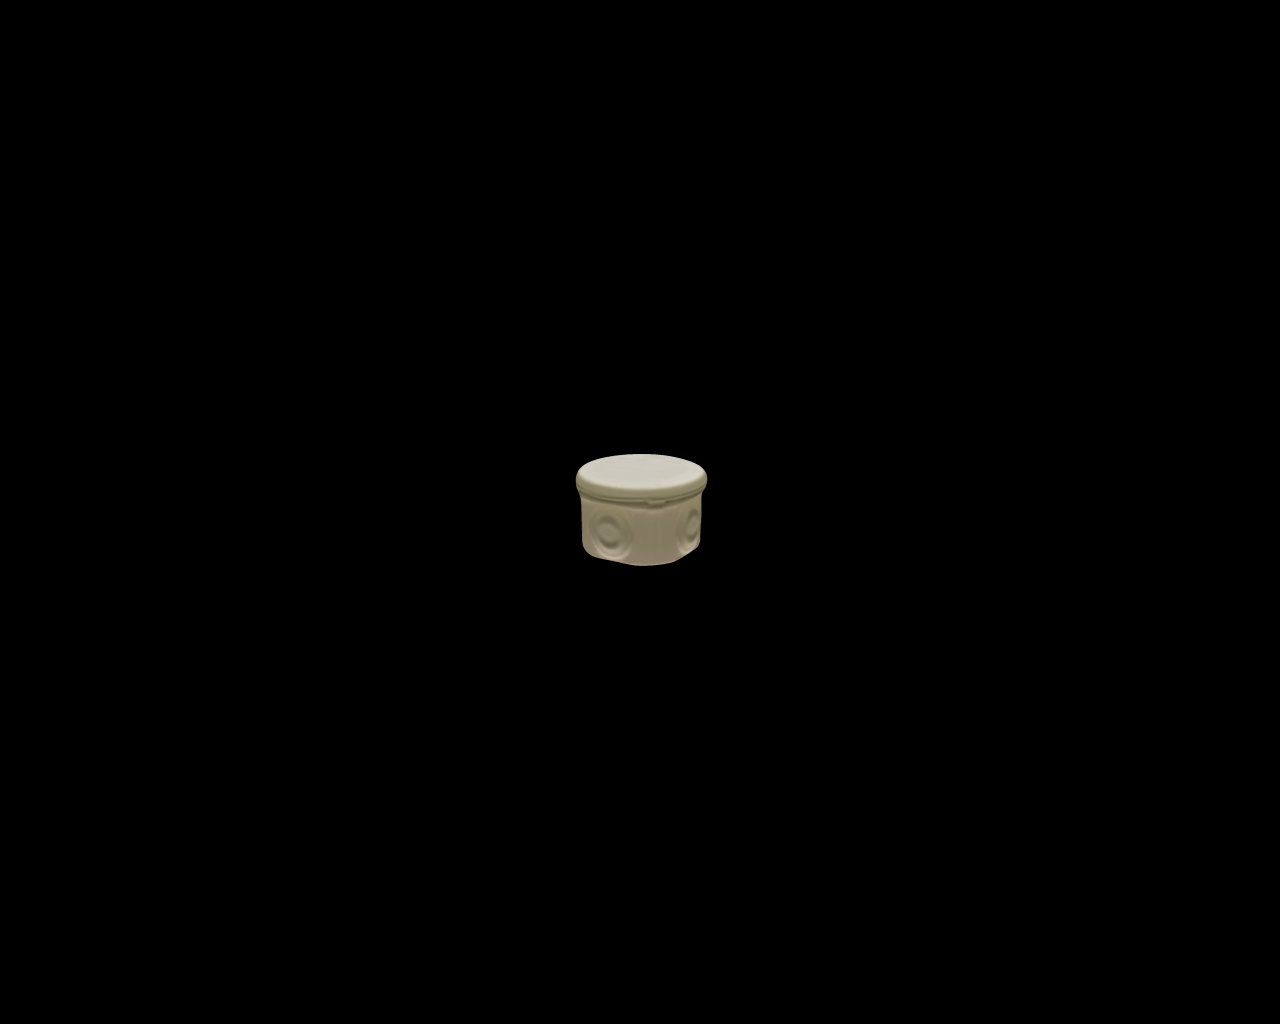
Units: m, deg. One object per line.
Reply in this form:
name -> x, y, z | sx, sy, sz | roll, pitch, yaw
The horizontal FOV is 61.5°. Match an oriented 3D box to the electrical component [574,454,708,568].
electrical component -> 0.001, -0.003, 0.650 | 0.080, 0.051, 0.080 | 0, 18, 0
